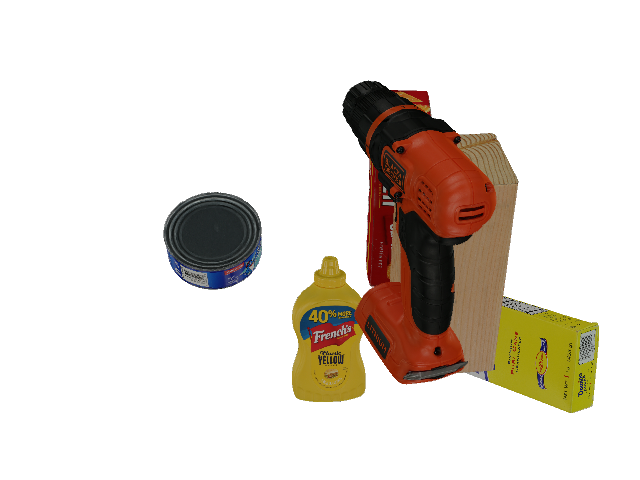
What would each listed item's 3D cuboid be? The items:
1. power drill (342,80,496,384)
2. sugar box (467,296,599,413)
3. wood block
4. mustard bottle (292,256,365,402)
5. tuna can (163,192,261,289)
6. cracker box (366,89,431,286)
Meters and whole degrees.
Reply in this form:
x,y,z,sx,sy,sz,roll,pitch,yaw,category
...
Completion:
x,y,z,sx,sy,sz,roll,pitch,yaw,category
0.060,-0.006,0.772,0.057,0.188,0.184,-11,34,-16,power drill
0.216,0.116,1.163,0.048,0.093,0.177,-9,16,-42,sugar box
0.115,0.016,0.970,0.090,0.206,0.090,-3,35,-5,wood block
0.012,0.112,1.380,0.096,0.192,0.058,-1,19,-5,mustard bottle
-0.094,0.001,0.944,0.086,0.086,0.034,0,-36,0,tuna can
0.089,-0.064,1.204,0.072,0.164,0.213,2,24,4,cracker box
